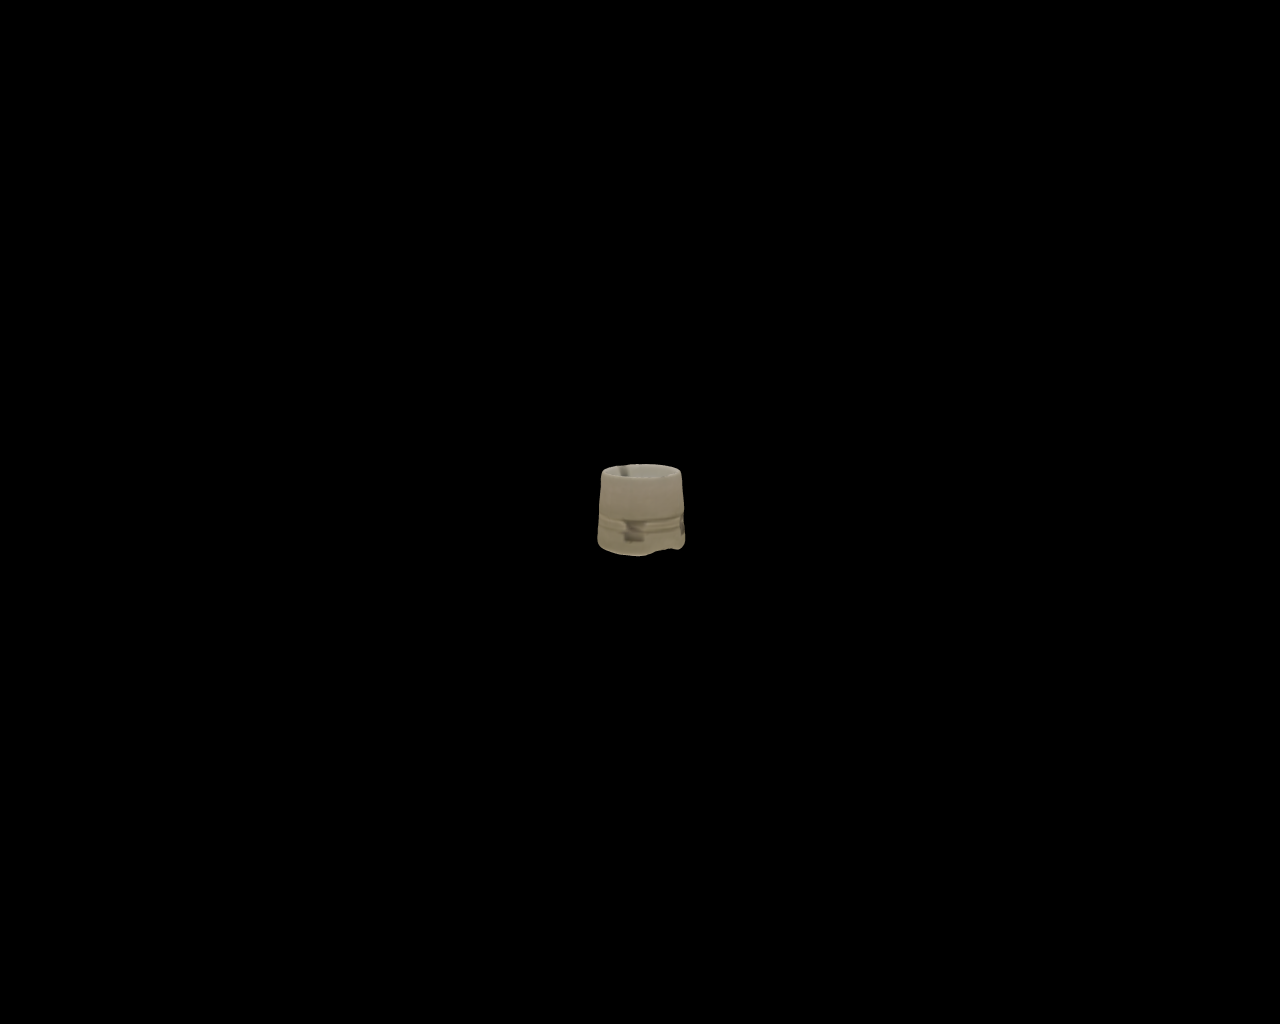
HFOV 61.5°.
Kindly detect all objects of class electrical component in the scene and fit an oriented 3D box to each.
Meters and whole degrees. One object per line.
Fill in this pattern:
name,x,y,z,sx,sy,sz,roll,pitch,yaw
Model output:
electrical component,0.001,-0.003,0.650,0.055,0.047,0.055,0,12,0
